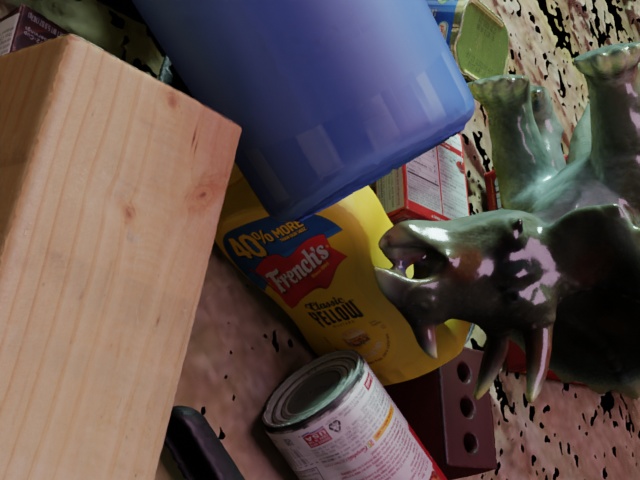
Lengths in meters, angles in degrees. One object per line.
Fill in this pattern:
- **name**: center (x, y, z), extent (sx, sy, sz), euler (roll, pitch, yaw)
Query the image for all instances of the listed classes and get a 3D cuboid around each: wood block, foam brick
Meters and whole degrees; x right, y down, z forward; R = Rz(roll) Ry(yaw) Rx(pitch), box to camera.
- **wood block**: center (-0.113, 0.036, 0.422), extent (0.090, 0.091, 0.206), euler (26, 70, -41)
- **foam brick**: center (0.073, 0.110, 0.672), extent (0.052, 0.051, 0.078), euler (16, 63, -44)

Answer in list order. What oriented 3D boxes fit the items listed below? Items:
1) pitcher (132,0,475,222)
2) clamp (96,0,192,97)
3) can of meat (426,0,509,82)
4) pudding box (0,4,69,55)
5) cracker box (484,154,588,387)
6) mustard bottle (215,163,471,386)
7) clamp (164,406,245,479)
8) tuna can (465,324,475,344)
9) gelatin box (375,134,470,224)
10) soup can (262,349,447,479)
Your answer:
- **pitcher**: center (-0.032, -0.134, 0.499), extent (0.149, 0.145, 0.243), euler (-29, 90, -52)
- **clamp**: center (-0.072, -0.110, 0.576), extent (0.171, 0.039, 0.120), euler (-9, 66, -59)
- **can of meat**: center (0.073, -0.132, 0.723), extent (0.102, 0.084, 0.057), euler (11, 88, -61)
- **pudding box**: center (-0.119, -0.047, 0.525), extent (0.113, 0.039, 0.090), euler (29, 55, -39)
- **cracker box**: center (0.225, 0.034, 0.863), extent (0.213, 0.072, 0.164), euler (15, 64, -44)
- **mustard bottle**: center (-0.004, 0.001, 0.592), extent (0.191, 0.096, 0.058), euler (49, 46, -25)
- **clamp**: center (-0.025, 0.198, 0.535), extent (0.209, 0.036, 0.164), euler (38, 55, -34)
- **tuna can**: center (0.067, 0.034, 0.709), extent (0.086, 0.034, 0.086), euler (22, 59, -42)
- **gelatin box**: center (0.070, -0.045, 0.749), extent (0.073, 0.030, 0.089), euler (22, 56, -42)
- **soup can**: center (0.022, 0.121, 0.596), extent (0.102, 0.069, 0.068), euler (56, 42, -16)
